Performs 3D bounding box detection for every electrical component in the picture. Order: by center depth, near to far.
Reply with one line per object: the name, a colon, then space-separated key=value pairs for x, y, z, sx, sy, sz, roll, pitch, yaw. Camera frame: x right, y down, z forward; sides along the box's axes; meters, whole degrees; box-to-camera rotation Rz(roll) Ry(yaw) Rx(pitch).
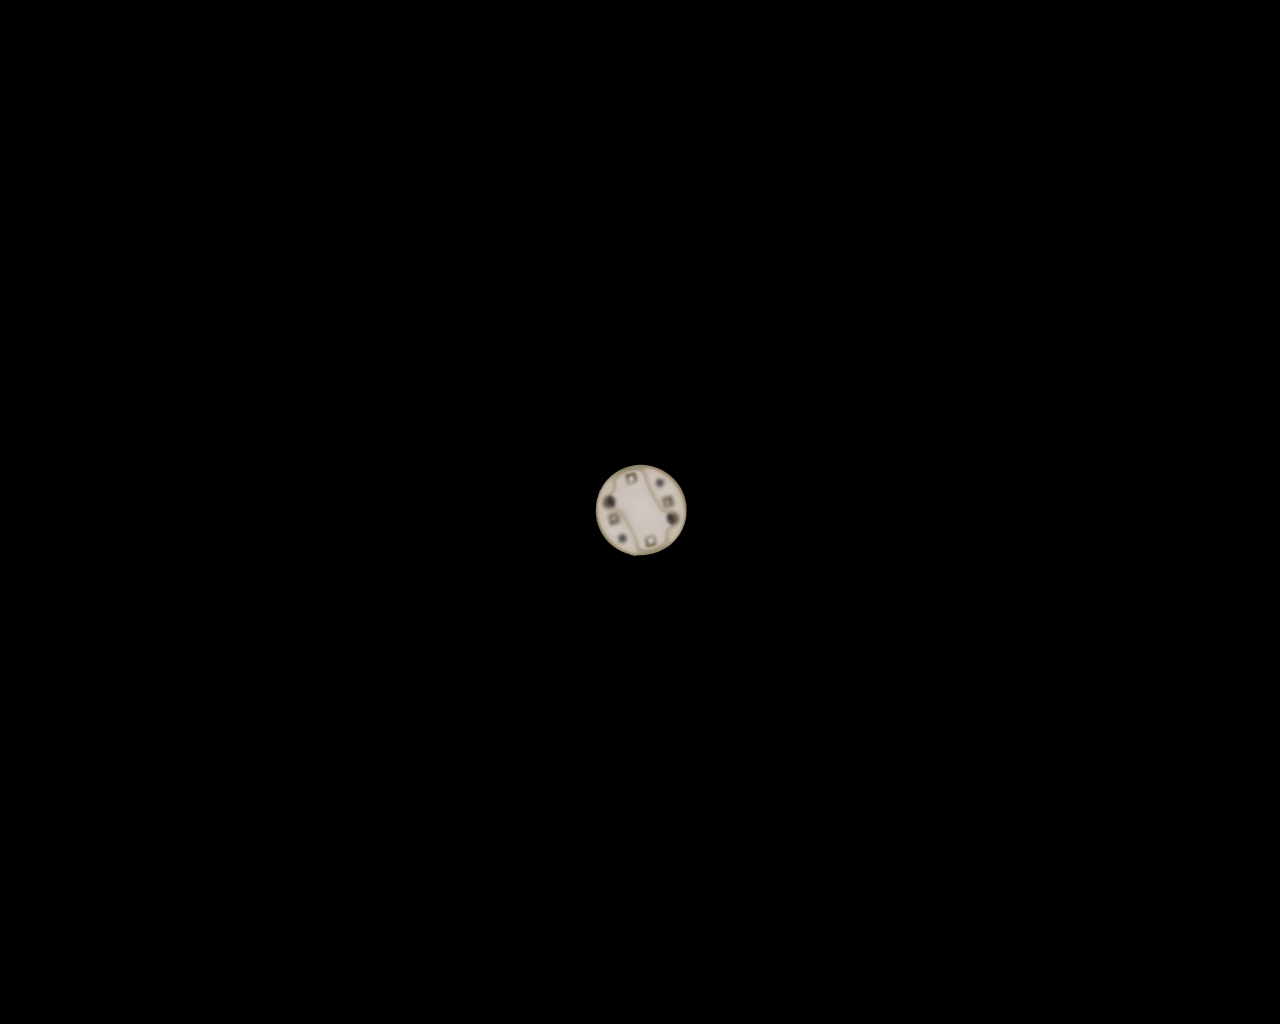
electrical component: x=0.001 y=-0.003 z=0.650 sx=0.055 sy=0.055 sz=0.047 roll=0 pitch=4 yaw=0
